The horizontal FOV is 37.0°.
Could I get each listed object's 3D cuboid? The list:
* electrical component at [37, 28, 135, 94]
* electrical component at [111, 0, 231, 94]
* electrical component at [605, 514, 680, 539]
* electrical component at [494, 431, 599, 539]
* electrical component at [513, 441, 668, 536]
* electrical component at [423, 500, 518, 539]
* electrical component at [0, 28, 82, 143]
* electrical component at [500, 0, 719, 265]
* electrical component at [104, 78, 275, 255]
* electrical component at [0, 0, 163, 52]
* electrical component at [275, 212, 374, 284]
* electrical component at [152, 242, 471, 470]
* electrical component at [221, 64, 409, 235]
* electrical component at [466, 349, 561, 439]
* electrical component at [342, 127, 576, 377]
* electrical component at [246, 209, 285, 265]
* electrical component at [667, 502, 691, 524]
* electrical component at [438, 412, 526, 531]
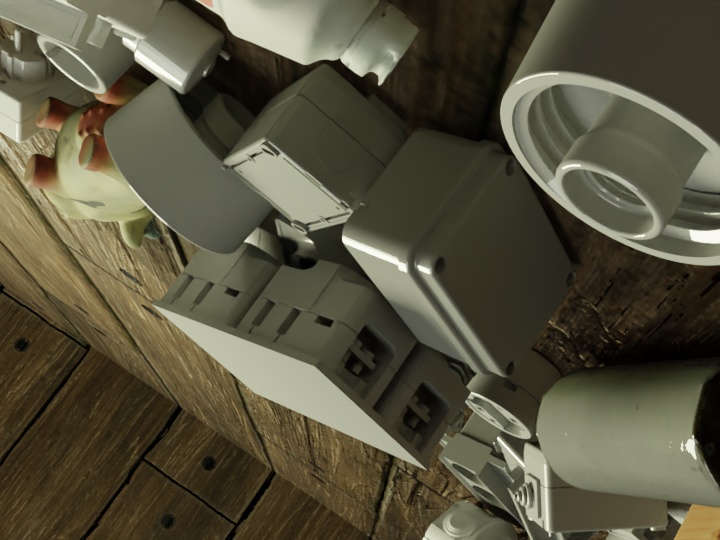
[{"bbox_3d":[-0.159,-0.139,0.644,0.055,0.047,0.055,32,164,11],"label":"electrical component"},{"bbox_3d":[-0.110,-0.130,0.586,0.078,0.040,0.040,36,164,-3],"label":"electrical component"},{"bbox_3d":[0.225,0.204,0.820,0.081,0.063,0.042,42,164,-21],"label":"electrical component"},{"bbox_3d":[0.149,0.161,0.824,0.063,0.079,0.121,46,169,40],"label":"electrical component"},{"bbox_3d":[0.150,0.140,0.723,0.096,0.061,0.062,-2,179,-5],"label":"electrical component"},{"bbox_3d":[0.096,0.246,0.941,0.051,0.080,0.080,28,163,43],"label":"electrical component"},{"bbox_3d":[-0.239,-0.144,0.774,0.047,0.066,0.076,30,134,15],"label":"electrical component"},{"bbox_3d":[0.099,-0.046,0.367,0.108,0.060,0.108,32,164,11],"label":"electrical component"},{"bbox_3d":[-0.089,-0.069,0.633,0.108,0.060,0.108,44,-163,-18],"label":"electrical component"},{"bbox_3d":[-0.159,-0.161,0.550,0.121,0.078,0.063,26,-177,29],"label":"electrical component"},{"bbox_3d":[0.000,0.000,0.695,0.089,0.061,0.150,32,164,11],"label":"electrical component"},{"bbox_3d":[-0.031,0.044,0.655,0.186,0.060,0.105,14,153,52],"label":"electrical component"},{"bbox_3d":[-0.024,-0.063,0.566,0.062,0.061,0.096,40,164,-16],"label":"electrical component"},{"bbox_3d":[0.106,0.081,0.740,0.055,0.047,0.055,32,164,11],"label":"electrical component"},{"bbox_3d":[0.053,-0.007,0.539,0.057,0.078,0.113,23,160,41],"label":"electrical component"},{"bbox_3d":[-0.076,-0.024,0.746,0.076,0.047,0.083,26,140,11],"label":"electrical component"},{"bbox_3d":[0.230,0.170,0.690,0.047,0.076,0.066,40,163,-15],"label":"electrical component"},{"bbox_3d":[0.127,0.171,0.925,0.079,0.063,0.121,19,157,45],"label":"electrical component"}]
